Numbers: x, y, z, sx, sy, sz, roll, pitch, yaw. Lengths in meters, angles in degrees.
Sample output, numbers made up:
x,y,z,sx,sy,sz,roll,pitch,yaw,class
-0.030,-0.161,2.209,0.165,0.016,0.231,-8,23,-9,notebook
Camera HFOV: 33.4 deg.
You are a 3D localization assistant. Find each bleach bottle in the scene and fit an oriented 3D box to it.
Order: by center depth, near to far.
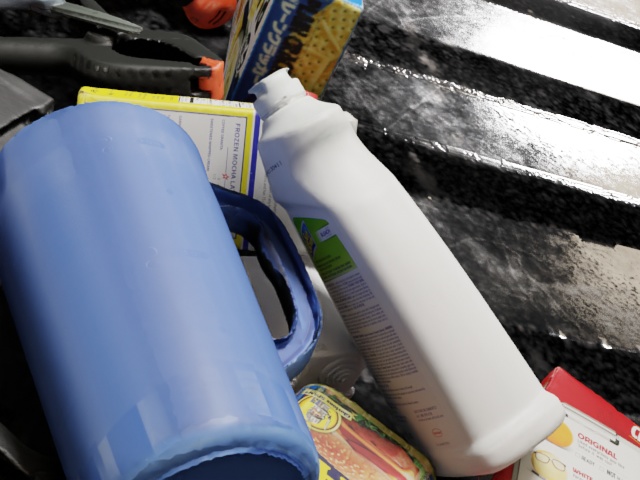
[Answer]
x,y,z,sx,sy,sz,roll,pitch,yaw,class
0.036,0.013,0.615,0.068,0.103,0.251,-31,90,-25,bleach bottle

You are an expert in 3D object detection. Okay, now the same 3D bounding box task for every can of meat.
x,y,z,sx,sy,sz,roll,pitch,yaw,class
0.005,0.138,0.592,0.102,0.058,0.083,37,35,9,can of meat

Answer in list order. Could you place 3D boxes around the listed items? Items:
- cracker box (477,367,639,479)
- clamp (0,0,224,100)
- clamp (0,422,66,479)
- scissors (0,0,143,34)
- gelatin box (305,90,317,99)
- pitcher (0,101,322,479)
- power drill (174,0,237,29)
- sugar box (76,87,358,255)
x,y,z,sx,sy,sz,roll,pitch,yaw,class
0.156,0.194,0.613,0.164,0.072,0.213,38,37,9,cracker box
-0.162,-0.130,0.757,0.210,0.036,0.164,22,34,33,clamp
-0.142,0.125,0.525,0.171,0.039,0.120,20,40,-23,clamp
-0.217,-0.170,0.777,0.096,0.016,0.202,-19,34,-30,scissors
-0.034,-0.057,0.762,0.030,0.089,0.073,22,38,-6,gelatin box
-0.081,0.045,0.552,0.145,0.149,0.243,53,5,-47,pitcher
-0.166,-0.272,0.901,0.187,0.057,0.184,3,53,-51,power drill
-0.069,-0.043,0.684,0.176,0.093,0.048,5,14,-9,sugar box
